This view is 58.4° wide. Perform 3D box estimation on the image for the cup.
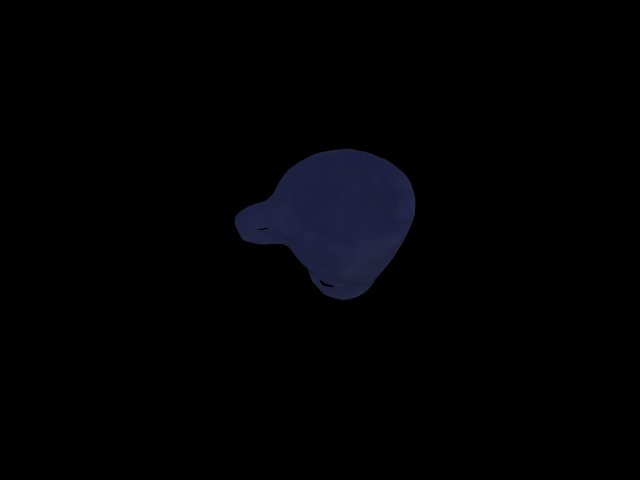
[{"bbox_3d":[0.004,0.001,0.400,0.118,0.095,0.091,-10,53,-7],"label":"cup"}]
